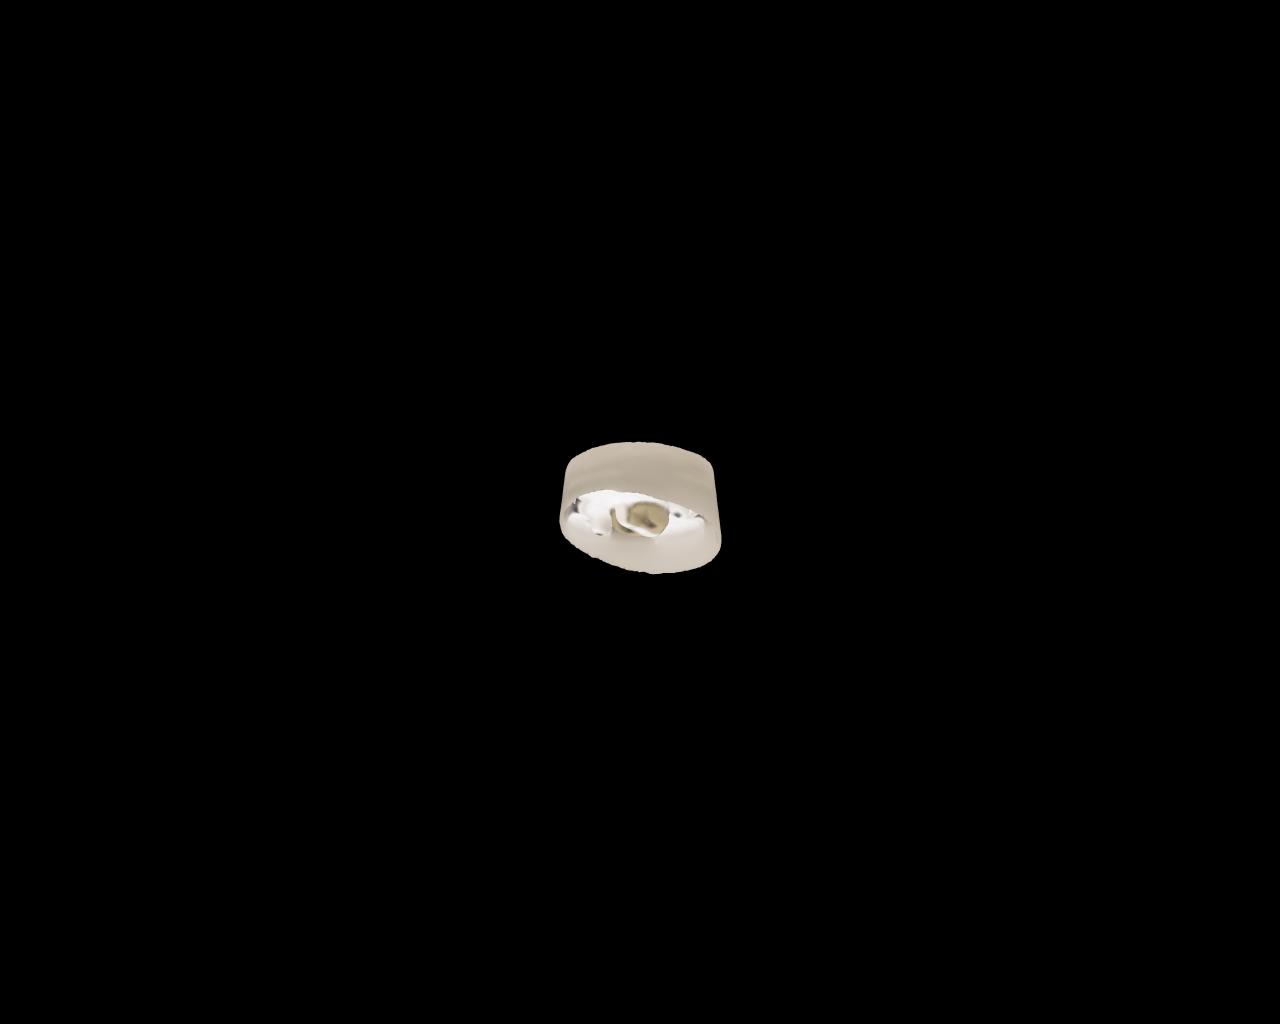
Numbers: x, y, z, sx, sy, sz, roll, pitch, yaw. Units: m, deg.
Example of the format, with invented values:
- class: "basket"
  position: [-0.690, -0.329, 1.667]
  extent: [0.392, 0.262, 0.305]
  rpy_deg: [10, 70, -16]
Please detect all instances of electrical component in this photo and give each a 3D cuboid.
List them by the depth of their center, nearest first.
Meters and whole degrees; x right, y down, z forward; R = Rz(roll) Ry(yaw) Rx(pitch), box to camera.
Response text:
- class: "electrical component"
  position: [0.001, -0.003, 0.650]
  extent: [0.099, 0.064, 0.099]
  rpy_deg: [0, -19, 0]
